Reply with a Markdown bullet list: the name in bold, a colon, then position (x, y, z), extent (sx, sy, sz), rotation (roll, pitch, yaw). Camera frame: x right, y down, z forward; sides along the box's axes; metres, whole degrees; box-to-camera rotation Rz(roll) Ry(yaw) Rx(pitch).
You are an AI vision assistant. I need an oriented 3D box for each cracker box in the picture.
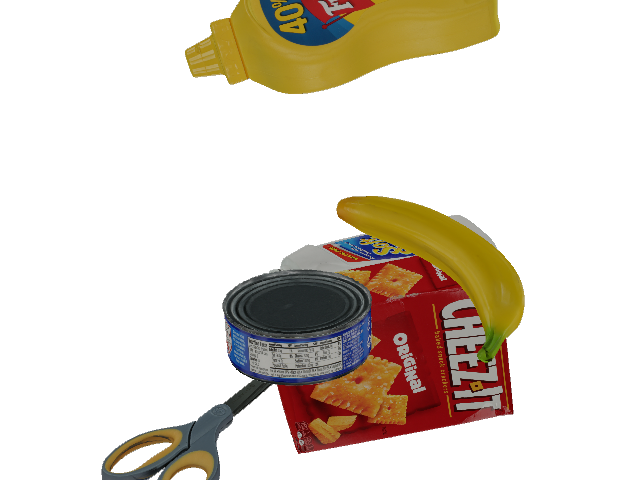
- **cracker box**: position (0.063, 0.104, 0.984), extent (0.213, 0.164, 0.072), rotation (-11, 34, 3)

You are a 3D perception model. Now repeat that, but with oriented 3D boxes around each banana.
- **banana**: position (0.089, 0.012, 0.782), extent (0.069, 0.037, 0.198), rotation (-14, 38, -28)

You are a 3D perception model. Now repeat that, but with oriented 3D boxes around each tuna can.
- **tuna can**: position (-0.013, 0.049, 0.616), extent (0.086, 0.034, 0.086), rotation (-2, 23, 1)

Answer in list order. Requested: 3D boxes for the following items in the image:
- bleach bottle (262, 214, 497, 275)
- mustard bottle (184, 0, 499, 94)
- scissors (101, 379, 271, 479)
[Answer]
- **bleach bottle**: position (0.061, 0.032, 1.161), extent (0.250, 0.068, 0.103), rotation (-10, 31, -22)
- **mustard bottle**: position (0.008, -0.140, 0.671), extent (0.191, 0.096, 0.058), rotation (-18, -37, 0)
- **scissors**: position (-0.073, 0.150, 0.831), extent (0.201, 0.016, 0.096), rotation (-22, 34, -34)
